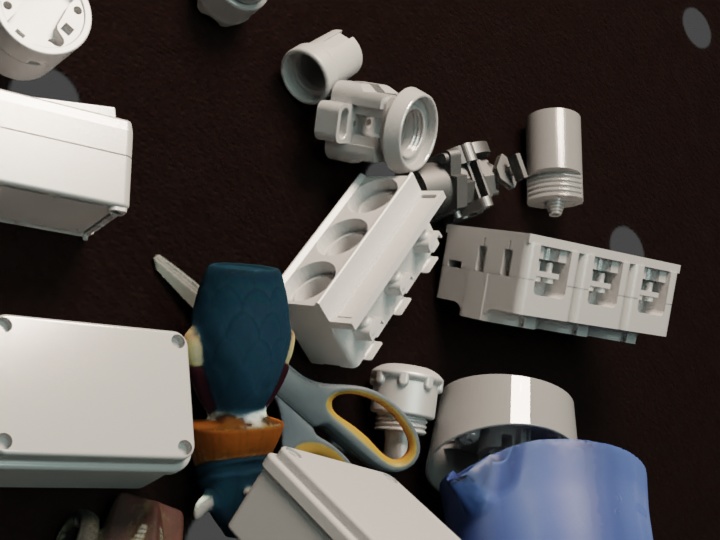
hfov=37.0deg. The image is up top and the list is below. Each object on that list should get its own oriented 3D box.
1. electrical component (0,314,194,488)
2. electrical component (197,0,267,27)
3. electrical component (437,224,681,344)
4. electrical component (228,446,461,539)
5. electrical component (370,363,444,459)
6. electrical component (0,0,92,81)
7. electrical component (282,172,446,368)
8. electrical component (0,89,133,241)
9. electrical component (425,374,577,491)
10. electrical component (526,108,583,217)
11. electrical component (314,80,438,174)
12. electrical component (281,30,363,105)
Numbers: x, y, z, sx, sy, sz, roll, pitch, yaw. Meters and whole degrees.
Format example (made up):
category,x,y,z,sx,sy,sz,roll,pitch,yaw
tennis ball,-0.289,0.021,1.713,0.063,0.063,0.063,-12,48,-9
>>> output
category,x,y,z,sx,sy,sz,roll,pitch,yaw
electrical component,-0.148,0.070,0.560,0.113,0.057,0.078,9,62,-34
electrical component,-0.077,-0.187,0.693,0.043,0.062,0.043,11,70,-33
electrical component,0.141,0.012,0.770,0.150,0.089,0.061,9,91,-34
electrical component,0.003,0.154,0.584,0.109,0.109,0.056,26,98,-47
electrical component,0.027,0.093,0.699,0.048,0.048,0.062,15,77,-32
electrical component,-0.187,-0.138,0.607,0.055,0.047,0.055,11,70,-34
electrical component,0.000,0.000,0.691,0.121,0.079,0.063,-55,132,-34
electrical component,-0.178,-0.060,0.581,0.096,0.062,0.061,11,70,-34
electrical component,0.095,0.111,0.711,0.099,0.099,0.064,25,57,-28
electrical component,0.152,-0.081,0.841,0.043,0.043,0.081,14,69,-33
electrical component,0.015,-0.096,0.720,0.078,0.057,0.058,-12,113,-57
electrical component,-0.025,-0.139,0.732,0.046,0.040,0.040,-42,102,-42
